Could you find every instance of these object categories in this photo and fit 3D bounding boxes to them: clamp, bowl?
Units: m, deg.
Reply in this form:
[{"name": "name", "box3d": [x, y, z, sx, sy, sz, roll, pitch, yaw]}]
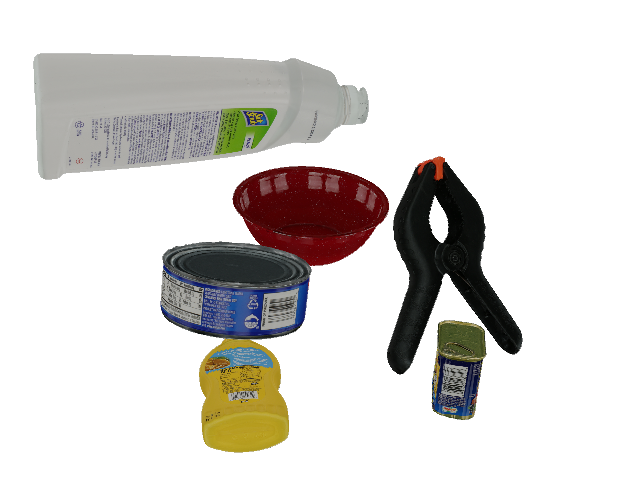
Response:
[{"name": "clamp", "box3d": [0.091, 0.023, 0.846, 0.120, 0.171, 0.039, -16, -1, -31]}, {"name": "bowl", "box3d": [-0.011, -0.020, 1.110, 0.162, 0.055, 0.162, 3, 30, -2]}]

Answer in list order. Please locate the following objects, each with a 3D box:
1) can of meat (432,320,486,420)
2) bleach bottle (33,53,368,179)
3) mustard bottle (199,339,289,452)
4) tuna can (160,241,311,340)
[{"name": "can of meat", "box3d": [0.165, 0.156, 1.284, 0.057, 0.084, 0.102, 7, 20, 4]}, {"name": "bleach bottle", "box3d": [-0.089, -0.097, 0.817, 0.250, 0.068, 0.103, -3, -27, -15]}, {"name": "mustard bottle", "box3d": [-0.093, 0.166, 1.248, 0.096, 0.058, 0.191, -6, 29, -6]}, {"name": "tuna can", "box3d": [-0.049, 0.028, 0.617, 0.086, 0.034, 0.086, 6, 14, -2]}]
